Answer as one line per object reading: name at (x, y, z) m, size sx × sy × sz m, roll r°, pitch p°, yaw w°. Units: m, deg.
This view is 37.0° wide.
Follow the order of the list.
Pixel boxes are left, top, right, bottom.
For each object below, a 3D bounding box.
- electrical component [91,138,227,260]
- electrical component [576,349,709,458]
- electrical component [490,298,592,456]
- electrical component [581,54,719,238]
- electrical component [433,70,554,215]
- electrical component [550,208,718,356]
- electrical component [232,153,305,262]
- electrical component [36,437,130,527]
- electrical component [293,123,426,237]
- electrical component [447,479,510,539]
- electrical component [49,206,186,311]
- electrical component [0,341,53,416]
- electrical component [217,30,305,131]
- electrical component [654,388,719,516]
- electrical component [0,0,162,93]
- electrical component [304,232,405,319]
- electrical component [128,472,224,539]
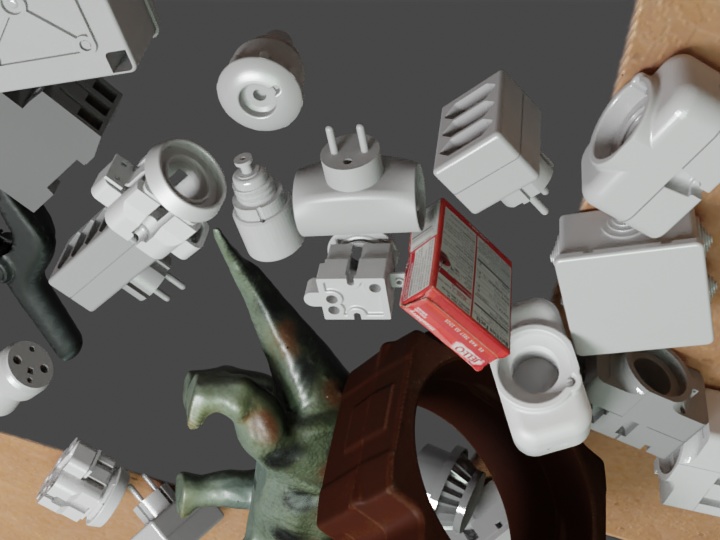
electrical component at (-0.123, -0.048, 0.688) m, size 0.078 × 0.058 × 0.057 m, roll 38°, pitch 131°, yaw -23°
electrical component at (0.195, 0.085, 0.759) m, size 0.089 × 0.050 × 0.055 m, roll 23°, pitch 133°, yaw -11°
electrical component at (0.117, 0.070, 0.715) m, size 0.054 × 0.095 × 0.059 m, roll -17°, pitch 160°, yaw 5°
electrical component at (0.171, -0.071, 0.611) m, size 0.059 × 0.053 × 0.095 m, roll 26°, pitch 132°, yaw -14°
electrical component at (0.087, -0.063, 0.627) m, size 0.047 × 0.065 × 0.077 m, roll -30°, pitch 122°, yaw 33°
electrical component at (0.175, 0.005, 0.687) m, size 0.100 × 0.048 × 0.099 m, roll -7°, pitch 131°, yaw 17°
electrical component at (-0.063, -0.041, 0.694) m, size 0.040 × 0.040 × 0.078 m, roll -6°, pitch 132°, yaw 16°
electrical component at (-0.238, 0.186, 0.933) m, size 0.057 × 0.058 × 0.078 m, roll 33°, pitch 130°, yaw -16°
electrical component at (-0.003, -0.057, 0.664) m, size 0.077 × 0.044 × 0.079 m, roll -2°, pitch 133°, yaw 12°
electrical component at (0.125, 0.256, 0.910) m, size 0.089 × 0.061 × 0.150 m, roll -39°, pitch 122°, yaw 1°
electrical component at (-0.156, -0.004, 0.742) m, size 0.076 × 0.047 × 0.083 m, roll 38°, pitch 129°, yaw -24°
electrical component at (-0.276, 0.085, 0.852) m, size 0.055 × 0.045 × 0.045 m, roll -32°, pitch 121°, yaw 33°
electrical component at (-0.052, -0.113, 0.609) m, size 0.048 × 0.062 × 0.048 m, roll 5°, pitch 133°, yaw 6°
electrical component at (0.256, 0.134, 0.794) m, size 0.056 × 0.050 × 0.089 m, roll 13°, pitch 134°, yaw -2°
electrical component at (-0.182, -0.160, 0.592) m, size 0.109 × 0.056 × 0.108 m, roll -5°, pitch 132°, yaw 16°
electrical component at (0.000, 0.000, 0.711) m, size 0.066 × 0.055 × 0.048 m, roll -1°, pitch 133°, yaw 11°
electrical component at (-0.173, 0.213, 0.946) m, size 0.076 × 0.066 × 0.047 m, roll 49°, pitch 129°, yaw 4°
